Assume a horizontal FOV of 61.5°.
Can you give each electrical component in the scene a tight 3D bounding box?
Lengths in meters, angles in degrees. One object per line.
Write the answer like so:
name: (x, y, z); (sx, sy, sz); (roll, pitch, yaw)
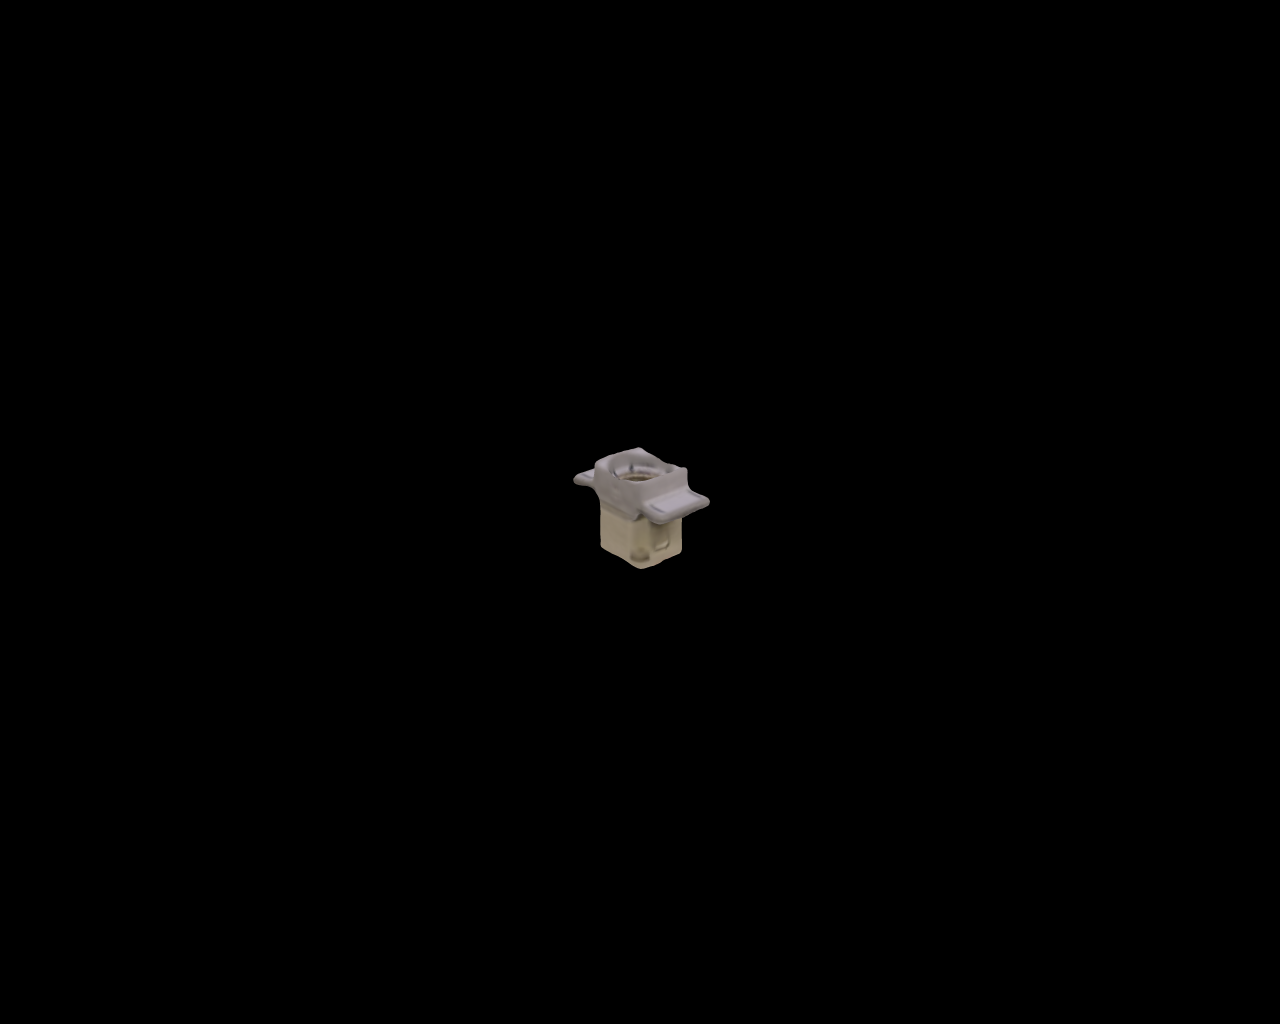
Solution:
electrical component: (0.001, -0.003, 0.650); (0.042, 0.063, 0.081); (-21, 33, -36)
